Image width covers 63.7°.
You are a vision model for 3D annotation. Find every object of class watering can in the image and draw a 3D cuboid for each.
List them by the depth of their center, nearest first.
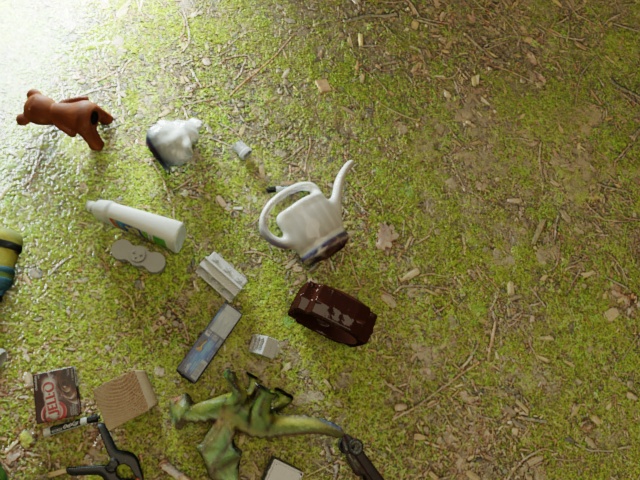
[{"bbox_3d":[0.004,-0.072,1.421,0.351,0.103,0.225,-31,84,-19],"label":"watering can"}]

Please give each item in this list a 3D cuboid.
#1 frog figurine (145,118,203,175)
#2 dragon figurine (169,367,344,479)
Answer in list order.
[{"bbox_3d":[-0.383,-0.274,1.390,0.160,0.120,0.139,-38,66,-8],"label":"frog figurine"},{"bbox_3d":[-0.172,0.458,1.220,0.411,0.120,0.245,28,76,8],"label":"dragon figurine"}]
